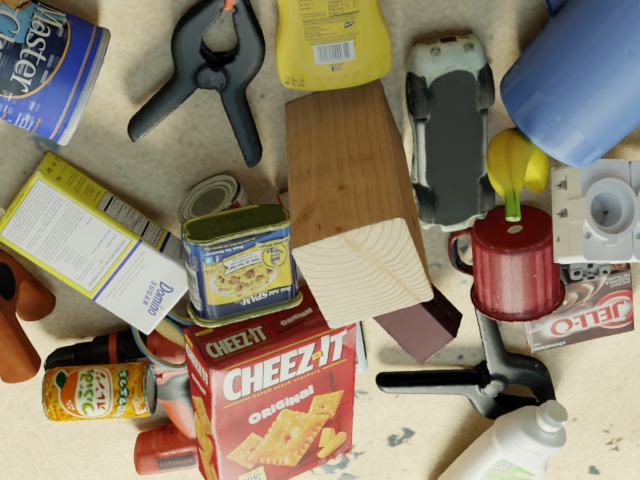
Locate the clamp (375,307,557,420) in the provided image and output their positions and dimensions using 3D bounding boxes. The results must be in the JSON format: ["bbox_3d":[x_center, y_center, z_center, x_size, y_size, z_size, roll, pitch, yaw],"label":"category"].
[{"bbox_3d":[0.176,0.153,1.164,0.165,0.036,0.209,-38,122,26],"label":"clamp"}]

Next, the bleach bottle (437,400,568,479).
[{"bbox_3d":[0.211,0.260,1.211,0.102,0.068,0.251,15,136,-15],"label":"bleach bottle"}]

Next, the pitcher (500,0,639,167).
[{"bbox_3d":[0.250,-0.181,0.849,0.144,0.149,0.243,15,132,-34],"label":"pitcher"}]

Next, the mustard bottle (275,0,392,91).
[{"bbox_3d":[0.003,-0.213,0.841,0.096,0.058,0.191,-6,129,2],"label":"mustard bottle"}]

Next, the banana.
[{"bbox_3d":[0.170,-0.064,0.923,0.037,0.197,0.069,1,100,20],"label":"banana"}]

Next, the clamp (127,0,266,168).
[{"bbox_3d":[-0.102,-0.140,0.909,0.120,0.039,0.171,1,124,-10],"label":"clamp"}]

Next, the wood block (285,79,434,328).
[{"bbox_3d":[0.029,-0.038,0.891,0.090,0.206,0.091,-17,128,10],"label":"wood block"}]

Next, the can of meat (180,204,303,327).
[{"bbox_3d":[-0.070,0.020,0.942,0.102,0.057,0.084,-13,118,-18],"label":"can of meat"}]

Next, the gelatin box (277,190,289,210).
[{"bbox_3d":[-0.007,0.001,0.996,0.030,0.089,0.073,-24,128,-1],"label":"gelatin box"}]

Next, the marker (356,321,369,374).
[{"bbox_3d":[0.036,0.092,1.118,0.020,0.020,0.121,-7,129,2],"label":"marker"}]

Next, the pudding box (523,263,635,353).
[{"bbox_3d":[0.263,0.064,1.095,0.113,0.039,0.090,-12,129,7],"label":"pudding box"}]

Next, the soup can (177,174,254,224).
[{"bbox_3d":[-0.080,-0.003,1.001,0.068,0.068,0.102,-23,126,15],"label":"soup can"}]

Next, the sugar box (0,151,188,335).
[{"bbox_3d":[-0.206,0.005,0.998,0.176,0.048,0.093,34,121,-16],"label":"sugar box"}]

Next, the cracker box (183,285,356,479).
[{"bbox_3d":[-0.046,0.161,1.098,0.164,0.072,0.214,-19,134,-22],"label":"cracker box"}]

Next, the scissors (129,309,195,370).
[{"bbox_3d":[-0.188,0.043,1.058,0.096,0.016,0.201,-45,98,-17],"label":"scissors"}]

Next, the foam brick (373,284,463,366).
[{"bbox_3d":[0.097,0.075,1.070,0.078,0.053,0.051,45,117,-5],"label":"foam brick"}]

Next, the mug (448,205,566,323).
[{"bbox_3d":[0.178,0.017,1.030,0.117,0.093,0.081,15,131,32],"label":"mug"}]

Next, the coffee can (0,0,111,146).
[{"bbox_3d":[-0.251,-0.148,0.851,0.140,0.103,0.103,21,125,-19],"label":"coffee can"}]

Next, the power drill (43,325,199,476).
[{"bbox_3d":[-0.185,0.172,1.146,0.184,0.057,0.187,-8,129,3],"label":"power drill"}]
